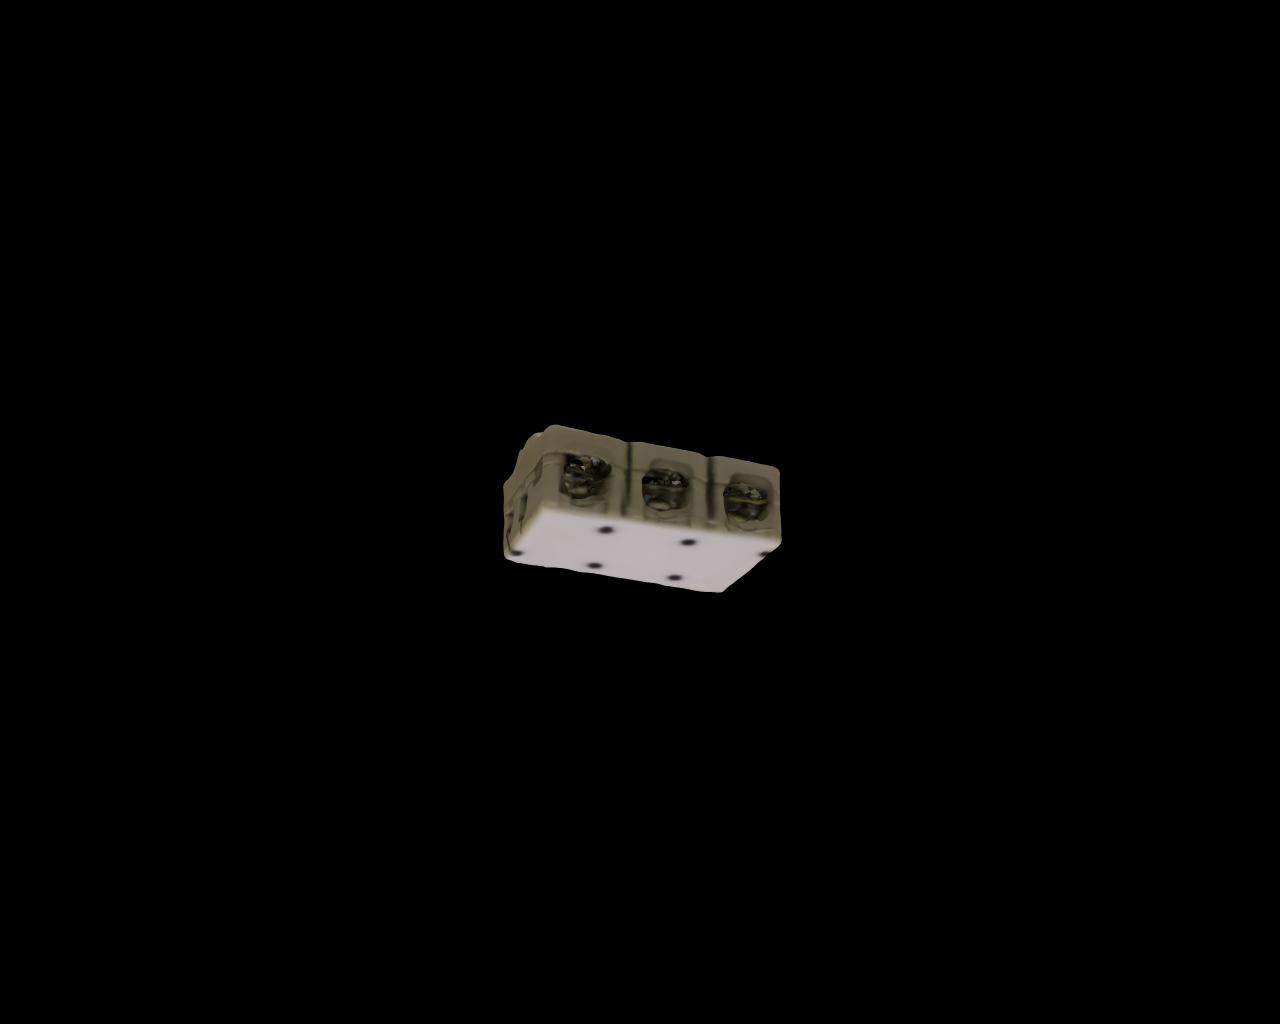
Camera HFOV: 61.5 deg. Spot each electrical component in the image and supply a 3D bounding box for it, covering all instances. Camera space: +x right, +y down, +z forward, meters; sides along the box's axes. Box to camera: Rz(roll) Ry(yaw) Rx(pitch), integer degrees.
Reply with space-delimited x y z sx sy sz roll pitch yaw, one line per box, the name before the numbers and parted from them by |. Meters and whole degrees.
electrical component | 0.001 -0.003 0.650 0.150 0.062 0.089 10 -28 -20
